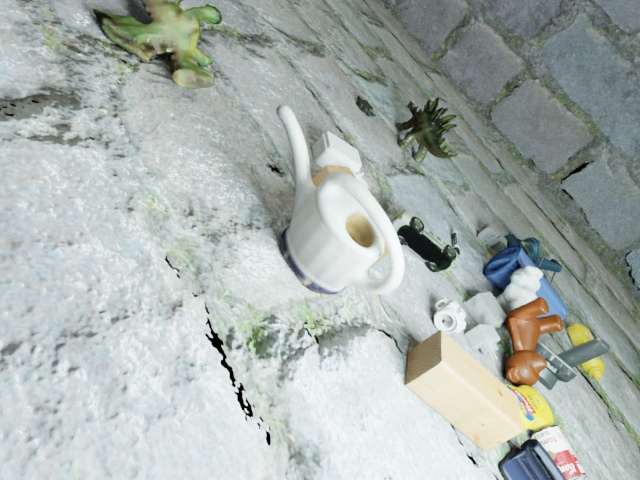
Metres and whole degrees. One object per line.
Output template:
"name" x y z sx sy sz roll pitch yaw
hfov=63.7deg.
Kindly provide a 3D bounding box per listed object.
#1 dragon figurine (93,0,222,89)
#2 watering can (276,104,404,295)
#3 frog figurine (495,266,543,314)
"dragon figurine" -0.345 -0.459 1.053 0.120 0.411 0.247 -45 -2 37
"watering can" 0.003 -0.044 0.874 0.105 0.350 0.220 -26 -16 -41
"frog figurine" 0.544 0.147 1.387 0.136 0.126 0.157 25 -52 -34
